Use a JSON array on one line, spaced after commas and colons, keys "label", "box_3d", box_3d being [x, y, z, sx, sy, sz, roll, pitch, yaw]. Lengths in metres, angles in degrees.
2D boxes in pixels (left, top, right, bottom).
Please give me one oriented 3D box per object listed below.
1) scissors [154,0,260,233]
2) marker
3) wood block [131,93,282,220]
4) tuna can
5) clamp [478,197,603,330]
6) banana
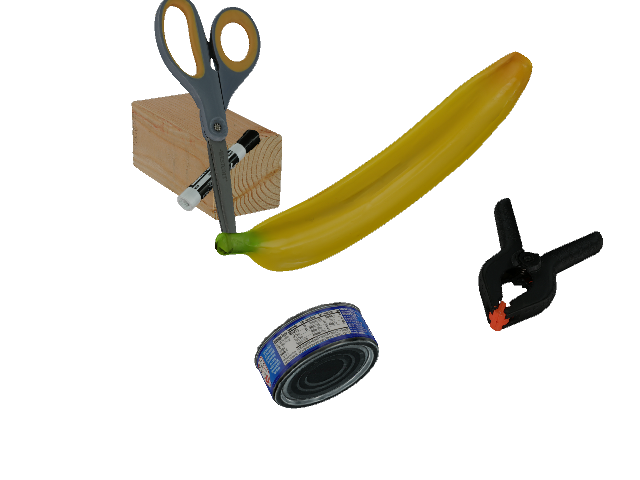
[{"label": "scissors", "box_3d": [-0.069, -0.099, 0.837, 0.096, 0.202, 0.016, -22, 2, -32]}, {"label": "marker", "box_3d": [-0.100, -0.073, 1.071, 0.020, 0.020, 0.121, 0, 39, 44]}, {"label": "wood block", "box_3d": [-0.139, -0.105, 1.276, 0.090, 0.090, 0.206, -13, 28, -33]}, {"label": "tuna can", "box_3d": [-0.002, 0.084, 0.764, 0.086, 0.034, 0.086, -21, -31, -14]}, {"label": "clamp", "box_3d": [0.207, 0.022, 1.117, 0.120, 0.039, 0.171, 25, 49, 28]}, {"label": "banana", "box_3d": [0.036, -0.034, 0.599, 0.198, 0.037, 0.069, -34, -12, -1]}]
